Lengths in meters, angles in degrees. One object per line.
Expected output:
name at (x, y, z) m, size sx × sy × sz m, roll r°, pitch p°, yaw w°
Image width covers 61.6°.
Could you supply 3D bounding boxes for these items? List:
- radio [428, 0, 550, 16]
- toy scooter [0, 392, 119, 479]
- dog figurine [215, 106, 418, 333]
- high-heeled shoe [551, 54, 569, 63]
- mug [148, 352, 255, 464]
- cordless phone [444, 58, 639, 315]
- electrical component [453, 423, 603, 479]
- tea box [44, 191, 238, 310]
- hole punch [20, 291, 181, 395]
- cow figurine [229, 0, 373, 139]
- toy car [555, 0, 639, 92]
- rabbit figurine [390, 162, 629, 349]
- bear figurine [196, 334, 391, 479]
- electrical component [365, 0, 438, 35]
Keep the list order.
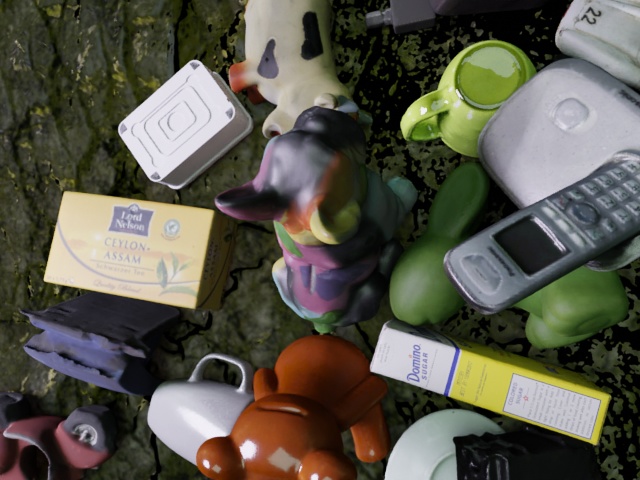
radio at (0.147, -0.317, 0.461) m, size 0.131 × 0.073 × 0.229 m, roll -7°, pitch 86°, yaw -16°
toy scooter at (-0.305, 0.238, 0.568) m, size 0.184 × 0.075 × 0.135 m, roll 5°, pitch 90°, yaw 9°
dog figurine at (-0.001, -0.001, 0.422) m, size 0.109 × 0.219 × 0.191 m, roll 19°, pitch 101°, yaw 16°
high-heeled shoe at (0.296, -0.062, 0.441) m, size 0.145 × 0.086 × 0.248 m, roll -18°, pitch 82°, yaw 0°
mug at (-0.111, 0.163, 0.522) m, size 0.107 × 0.081 × 0.109 m, roll 11°, pitch 95°, yaw 23°
cordless phone at (0.142, -0.032, 0.363) m, size 0.184 × 0.088 × 0.147 m, roll -25°, pitch 60°, yaw -16°
electrical component at (0.174, 0.225, 0.438) m, size 0.115 × 0.058 × 0.134 m, roll -3°, pitch 85°, yaw -17°
tea box at (-0.179, 0.011, 0.546) m, size 0.170 × 0.068 × 0.098 m, roll 6°, pitch 83°, yaw 14°
hole punch at (-0.214, 0.111, 0.535) m, size 0.142 × 0.116 × 0.092 m, roll 16°, pitch 99°, yaw 14°
cow figurine at (-0.019, -0.167, 0.516) m, size 0.127 × 0.085 × 0.194 m, roll -2°, pitch 86°, yaw 20°
toy car at (0.300, -0.149, 0.449) m, size 0.202 × 0.056 × 0.073 m, roll 31°, pitch 94°, yaw 13°
rabbit figurine at (0.139, 0.016, 0.447) m, size 0.170 × 0.121 × 0.159 m, roll -9°, pitch 79°, yaw 10°
bear figurine at (-0.008, 0.158, 0.425) m, size 0.120 × 0.196 × 0.131 m, roll -2°, pitch 106°, yaw 11°
electrical component at (0.088, -0.237, 0.521) m, size 0.094 × 0.021 × 0.063 m, roll -7°, pitch 85°, yaw 13°
